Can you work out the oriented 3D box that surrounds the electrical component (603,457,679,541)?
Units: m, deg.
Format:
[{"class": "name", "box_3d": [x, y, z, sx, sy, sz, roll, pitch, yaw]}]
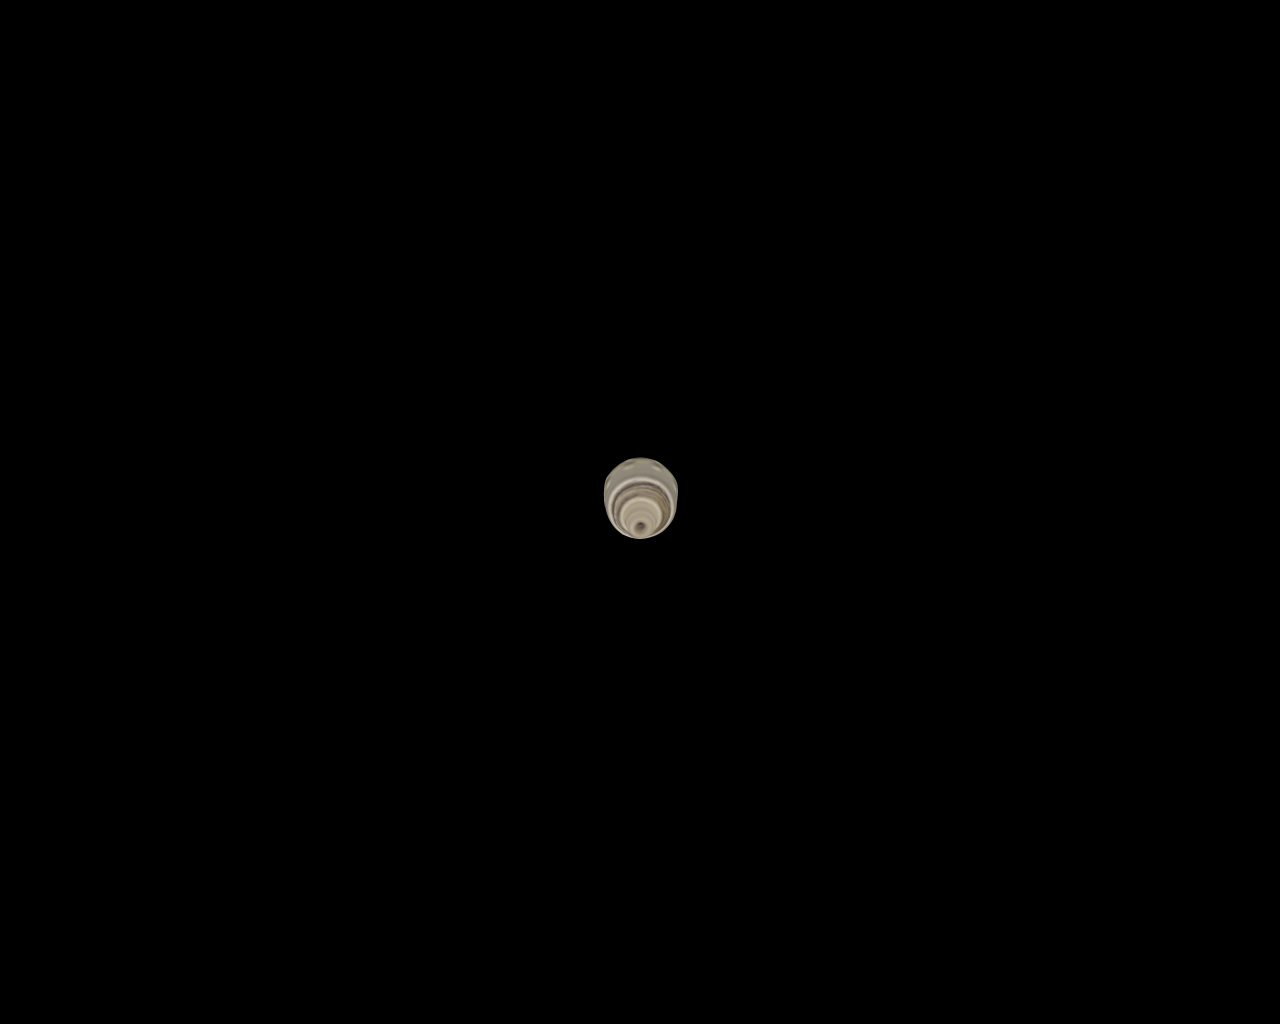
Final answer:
[{"class": "electrical component", "box_3d": [0.001, -0.003, 0.650, 0.048, 0.048, 0.062, 0, 23, 0]}]
